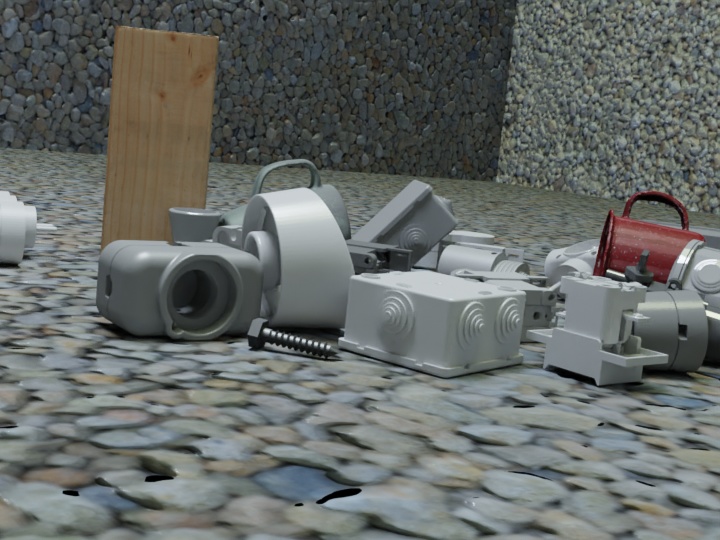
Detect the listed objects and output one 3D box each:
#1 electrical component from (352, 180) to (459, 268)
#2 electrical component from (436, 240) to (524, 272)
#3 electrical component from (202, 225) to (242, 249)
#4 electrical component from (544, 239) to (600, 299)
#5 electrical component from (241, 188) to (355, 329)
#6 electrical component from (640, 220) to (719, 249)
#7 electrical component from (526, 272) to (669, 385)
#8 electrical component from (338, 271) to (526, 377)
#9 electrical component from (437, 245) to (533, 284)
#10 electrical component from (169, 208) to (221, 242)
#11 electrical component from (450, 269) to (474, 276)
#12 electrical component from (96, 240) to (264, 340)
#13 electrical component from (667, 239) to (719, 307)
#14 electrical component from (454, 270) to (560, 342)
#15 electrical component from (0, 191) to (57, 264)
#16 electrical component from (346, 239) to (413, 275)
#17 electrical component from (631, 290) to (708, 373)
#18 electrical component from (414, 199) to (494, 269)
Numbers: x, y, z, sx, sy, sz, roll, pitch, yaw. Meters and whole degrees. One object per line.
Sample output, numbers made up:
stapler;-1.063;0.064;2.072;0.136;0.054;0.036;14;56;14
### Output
electrical component;0.043;-0.037;1.033;0.048;0.100;0.099;47;1;-10
electrical component;0.116;-0.004;1.028;0.081;0.042;0.064;8;7;14
electrical component;-0.080;-0.008;0.854;0.078;0.058;0.057;12;13;40
electrical component;0.205;0.005;1.001;0.077;0.044;0.079;-6;16;47
electrical component;-0.043;-0.006;0.735;0.064;0.099;0.099;-4;11;-23
electrical component;0.309;-0.002;1.020;0.113;0.078;0.057;9;11;22
electrical component;0.150;0.035;0.677;0.042;0.063;0.081;1;8;-39
electrical component;0.048;0.031;0.688;0.100;0.048;0.100;13;10;39
electrical component;0.115;0.005;0.955;0.081;0.043;0.043;10;9;31
electrical component;-0.144;-0.024;0.928;0.045;0.055;0.045;6;8;-1
electrical component;0.092;0.020;0.860;0.035;0.035;0.061;3;11;-22
electrical component;-0.113;0.012;0.688;0.095;0.053;0.059;1;9;-33
electrical component;0.266;0.020;0.823;0.051;0.080;0.080;16;12;30
electrical component;0.109;0.027;0.793;0.081;0.042;0.064;1;10;-26
electrical component;-0.300;-0.038;0.927;0.074;0.052;0.138;2;8;-26
electrical component;0.000;0.000;0.910;0.081;0.042;0.064;8;10;20
electrical component;0.198;0.040;0.715;0.047;0.055;0.055;1;8;-6
electrical component;0.077;-0.040;1.146;0.138;0.073;0.052;4;8;-14
